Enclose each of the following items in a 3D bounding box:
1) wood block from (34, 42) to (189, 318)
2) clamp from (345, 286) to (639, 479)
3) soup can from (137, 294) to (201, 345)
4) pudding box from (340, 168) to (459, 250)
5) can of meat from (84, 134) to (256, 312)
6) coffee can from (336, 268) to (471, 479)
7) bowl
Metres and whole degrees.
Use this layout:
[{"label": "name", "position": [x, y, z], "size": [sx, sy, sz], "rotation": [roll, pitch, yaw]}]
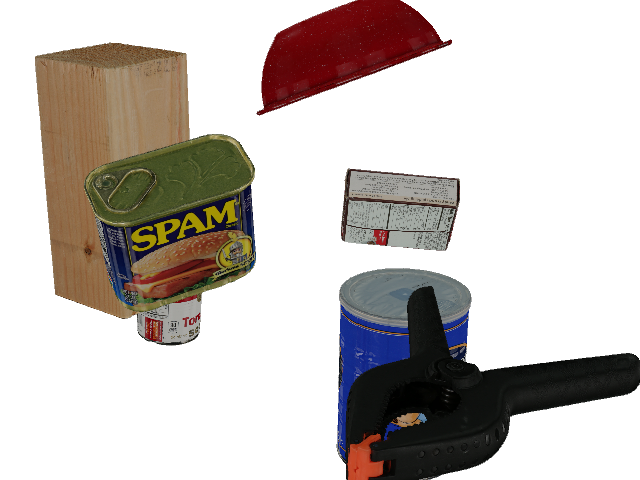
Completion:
[{"label": "wood block", "position": [-0.169, -0.053, 0.891], "size": [0.091, 0.206, 0.090], "rotation": [15, 24, 33]}, {"label": "clamp", "position": [0.073, 0.086, 0.643], "size": [0.165, 0.036, 0.209], "rotation": [21, 30, 39]}, {"label": "soup can", "position": [-0.157, 0.050, 1.115], "size": [0.068, 0.102, 0.068], "rotation": [5, 22, -2]}, {"label": "pudding box", "position": [0.078, -0.030, 1.066], "size": [0.113, 0.039, 0.090], "rotation": [4, -30, 0]}, {"label": "can of meat", "position": [-0.091, -0.010, 0.679], "size": [0.102, 0.084, 0.057], "rotation": [-18, 48, -17]}, {"label": "coffee can", "position": [0.065, 0.105, 0.853], "size": [0.103, 0.140, 0.103], "rotation": [1, 20, 0]}, {"label": "bowl", "position": [0.017, -0.150, 0.829], "size": [0.162, 0.055, 0.162], "rotation": [-20, 7, 2]}]
